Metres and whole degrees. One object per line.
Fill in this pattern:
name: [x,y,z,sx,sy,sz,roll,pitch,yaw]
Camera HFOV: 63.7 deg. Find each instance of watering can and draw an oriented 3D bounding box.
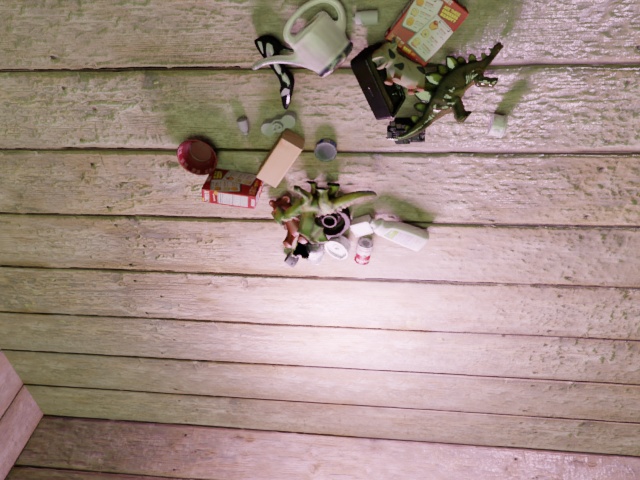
watering can: [-0.038,-0.623,1.684,0.222,0.345,0.106,43,15,-21]

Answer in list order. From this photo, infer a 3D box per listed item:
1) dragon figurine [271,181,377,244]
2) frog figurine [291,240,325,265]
dragon figurine: [0.006,-0.102,2.034,0.410,0.240,0.123,8,15,5]
frog figurine: [-0.030,0.045,2.235,0.136,0.124,0.159,-20,-20,39]
